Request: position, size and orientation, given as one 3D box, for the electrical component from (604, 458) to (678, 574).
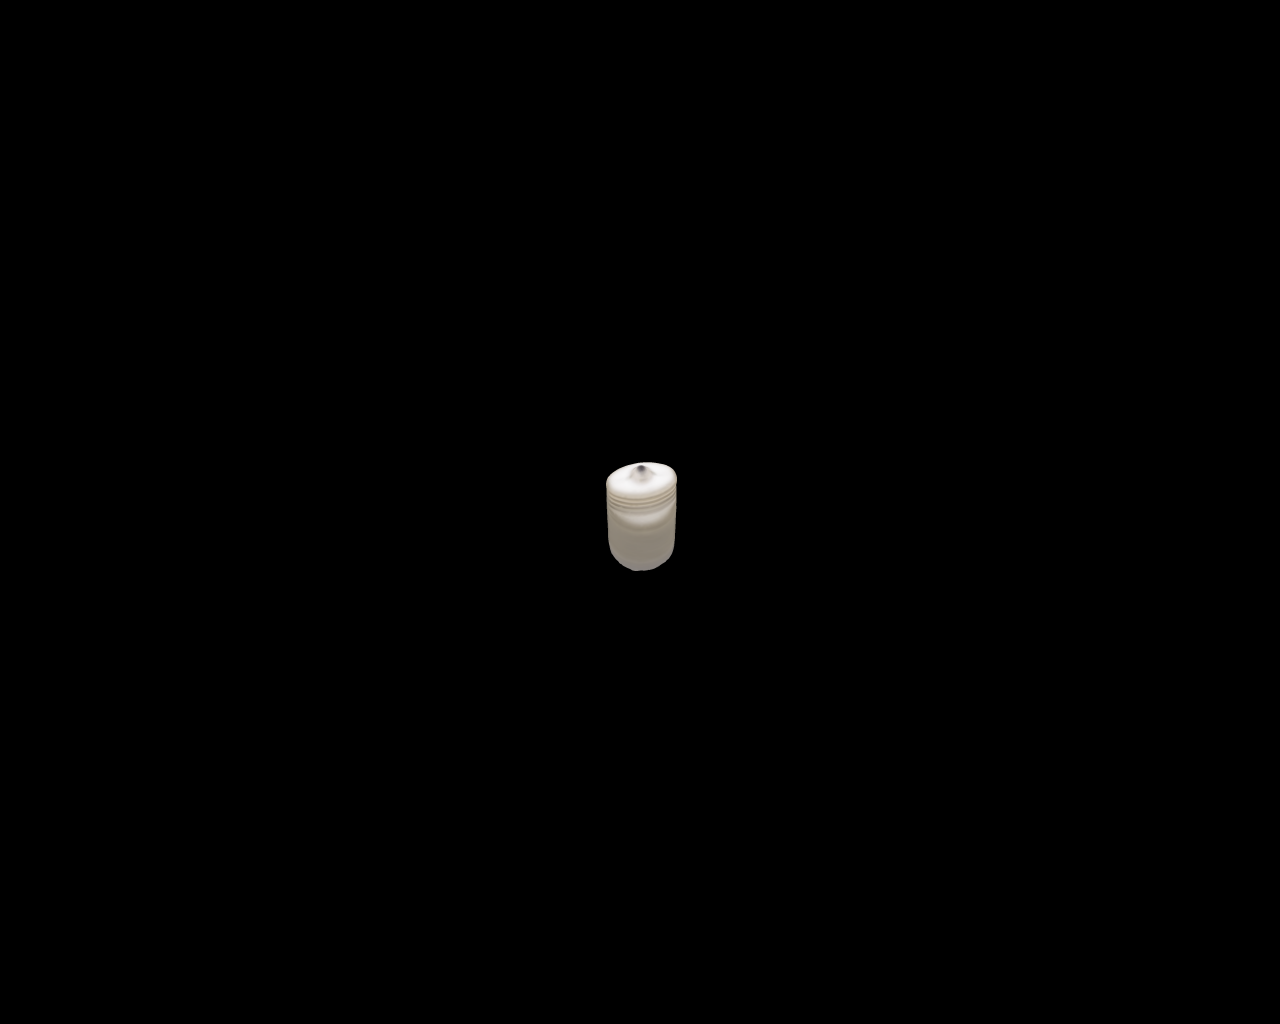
[{"bbox_3d":[0.001,-0.003,0.650,0.043,0.043,0.080,0,-36,0],"label":"electrical component"}]
